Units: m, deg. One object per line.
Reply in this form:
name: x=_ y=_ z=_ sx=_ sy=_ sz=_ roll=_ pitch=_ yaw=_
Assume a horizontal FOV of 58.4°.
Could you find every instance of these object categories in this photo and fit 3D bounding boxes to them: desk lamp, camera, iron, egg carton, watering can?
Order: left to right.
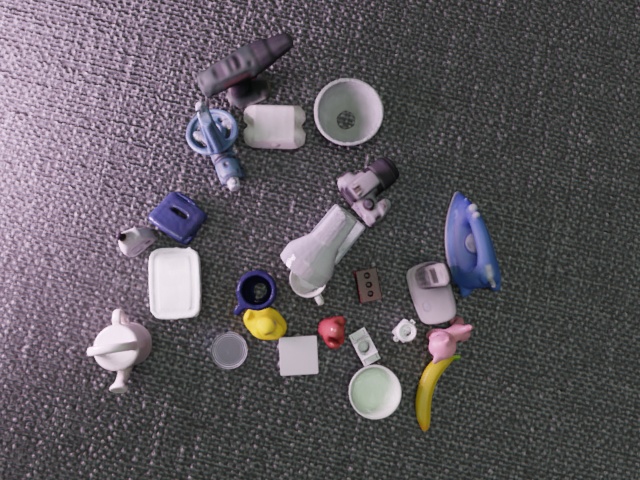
watering can: x=-0.437 y=0.243 z=1.253 sx=0.101 sy=0.194 sz=0.173 roll=-27 pitch=86 yaw=-5
egg carton: x=-0.109 y=-0.272 z=1.382 sx=0.150 sy=0.069 sz=0.107 roll=-1 pitch=84 yaw=-3
desk lamp: x=0.012 y=0.005 z=1.288 sx=0.118 sy=0.213 sz=0.203 roll=38 pitch=84 yaw=2
camera: x=0.131 y=-0.125 z=1.363 sx=0.137 sy=0.100 sz=0.143 roll=-37 pitch=87 yaw=-6
iron: x=0.362 y=0.000 z=1.342 sx=0.118 sy=0.141 sz=0.258 roll=-11 pitch=85 yaw=-4

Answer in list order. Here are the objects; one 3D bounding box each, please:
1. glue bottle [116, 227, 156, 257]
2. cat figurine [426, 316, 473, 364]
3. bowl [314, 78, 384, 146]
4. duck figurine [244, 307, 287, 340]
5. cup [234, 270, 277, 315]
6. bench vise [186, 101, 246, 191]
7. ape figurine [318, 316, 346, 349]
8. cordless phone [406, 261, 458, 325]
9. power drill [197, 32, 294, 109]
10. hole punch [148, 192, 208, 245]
glue bottle: x=-0.425 y=-0.001 z=1.287 sx=0.078 sy=0.173 sz=0.037 roll=-38 pitch=87 yaw=-5
cat figurine: x=0.299 y=0.232 z=1.328 sx=0.128 sy=0.117 sz=0.067 roll=-31 pitch=86 yaw=-5
bowl: x=0.067 y=-0.302 z=1.391 sx=0.167 sy=0.074 sz=0.167 roll=0 pitch=84 yaw=-3
duck figurine: x=-0.128 y=0.194 z=1.327 sx=0.104 sy=0.086 sz=0.077 roll=26 pitch=84 yaw=0
cup: x=-0.152 y=0.128 z=1.328 sx=0.091 sy=0.095 sz=0.118 roll=42 pitch=84 yaw=2
bench vise: x=-0.222 y=-0.223 z=1.296 sx=0.121 sy=0.219 sz=0.207 roll=-41 pitch=87 yaw=-6
ape figurine: x=0.034 y=0.212 z=1.330 sx=0.076 sy=0.092 sz=0.078 roll=34 pitch=84 yaw=1
cordless phone: x=0.268 y=0.118 z=1.304 sx=0.094 sy=0.185 sz=0.147 roll=-20 pitch=85 yaw=-4
power drill: x=-0.165 y=-0.384 z=1.320 sx=0.229 sy=0.208 sz=0.075 roll=-26 pitch=86 yaw=-5
hole punch: x=-0.331 y=-0.055 z=1.339 sx=0.108 sy=0.091 sz=0.101 roll=34 pitch=84 yaw=1
